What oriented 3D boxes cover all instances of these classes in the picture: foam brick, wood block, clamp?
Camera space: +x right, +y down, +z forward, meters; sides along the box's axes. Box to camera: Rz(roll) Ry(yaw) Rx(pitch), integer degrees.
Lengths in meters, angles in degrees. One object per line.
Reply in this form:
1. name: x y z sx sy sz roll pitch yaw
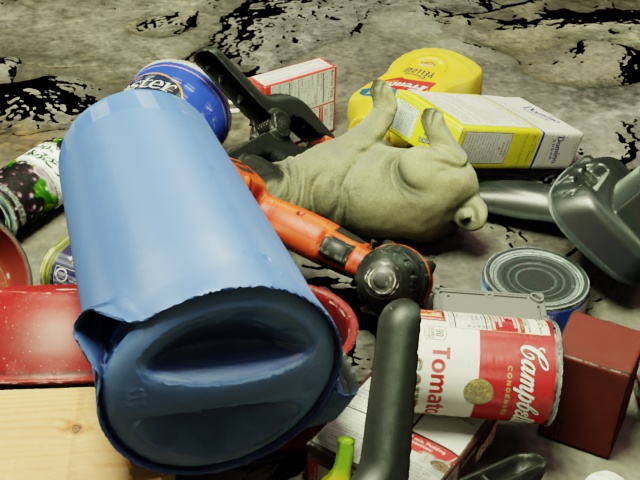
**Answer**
1. foam brick: 0.184 0.098 0.726 0.053 0.078 0.051 18 39 21
2. wood block: -0.192 0.148 0.626 0.206 0.090 0.091 -1 34 -4
3. clamp: 0.048 0.162 0.609 0.036 0.164 0.210 0 55 54
4. clamp: -0.051 -0.112 0.977 0.039 0.120 0.171 -10 -7 38

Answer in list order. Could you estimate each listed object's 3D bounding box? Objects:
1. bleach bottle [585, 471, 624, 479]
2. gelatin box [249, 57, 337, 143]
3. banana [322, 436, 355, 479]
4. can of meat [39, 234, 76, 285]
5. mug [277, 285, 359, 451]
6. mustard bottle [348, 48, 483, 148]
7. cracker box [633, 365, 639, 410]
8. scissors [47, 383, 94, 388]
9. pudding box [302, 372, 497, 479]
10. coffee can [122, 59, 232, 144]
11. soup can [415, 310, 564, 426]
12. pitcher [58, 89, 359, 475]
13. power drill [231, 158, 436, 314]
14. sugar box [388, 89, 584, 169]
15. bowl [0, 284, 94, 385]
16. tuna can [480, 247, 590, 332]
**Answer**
1. bleach bottle: 0.103 0.205 0.585 0.103 0.068 0.250 20 36 30
2. gelatin box: -0.026 -0.134 1.054 0.089 0.073 0.030 -22 41 -30
3. banana: -0.055 0.185 0.602 0.197 0.069 0.037 -28 8 -18
4. can of meat: -0.154 0.023 0.837 0.084 0.057 0.102 17 38 18
5. mug: -0.025 0.082 0.736 0.093 0.081 0.117 -6 36 -11
6. mustard bottle: 0.083 -0.133 1.071 0.096 0.058 0.191 18 38 26
7. cracker box: 0.328 0.131 0.692 0.213 0.072 0.164 2 36 -2
8. scissors: -0.101 0.113 0.746 0.201 0.016 0.096 -10 38 -16
9. pudding box: 0.055 0.132 0.706 0.090 0.039 0.113 22 37 25
10. coffee can: -0.150 -0.087 0.954 0.103 0.103 0.140 11 36 12
11. soup can: 0.099 0.081 0.689 0.102 0.068 0.068 5 35 0
12. pitcher: -0.079 0.014 0.647 0.145 0.149 0.243 -19 41 -9
13. power drill: -0.005 0.001 0.782 0.188 0.057 0.184 28 1 10
14. sugar box: 0.156 -0.103 1.002 0.175 0.048 0.093 0 29 -41
15. bowl: -0.171 0.059 0.715 0.162 0.055 0.162 0 0 0
16. tuna can: 0.169 0.042 0.844 0.086 0.034 0.086 1 35 -1
